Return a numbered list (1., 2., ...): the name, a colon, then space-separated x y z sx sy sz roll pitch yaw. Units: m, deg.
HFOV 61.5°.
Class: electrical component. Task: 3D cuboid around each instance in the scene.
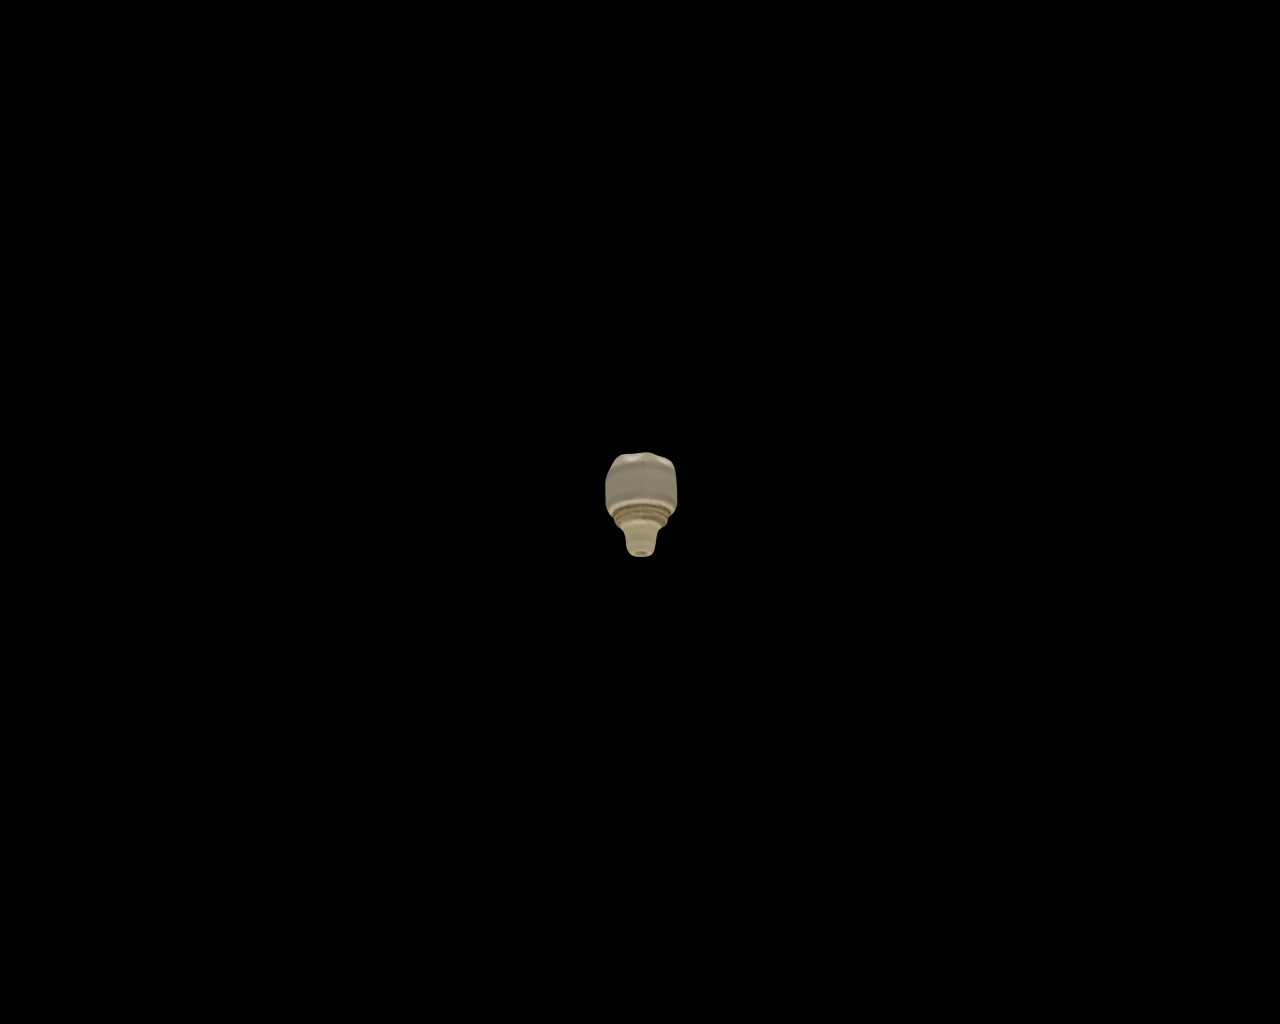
1. electrical component: 0.001 -0.003 0.650 0.043 0.062 0.043 0 -22 0
